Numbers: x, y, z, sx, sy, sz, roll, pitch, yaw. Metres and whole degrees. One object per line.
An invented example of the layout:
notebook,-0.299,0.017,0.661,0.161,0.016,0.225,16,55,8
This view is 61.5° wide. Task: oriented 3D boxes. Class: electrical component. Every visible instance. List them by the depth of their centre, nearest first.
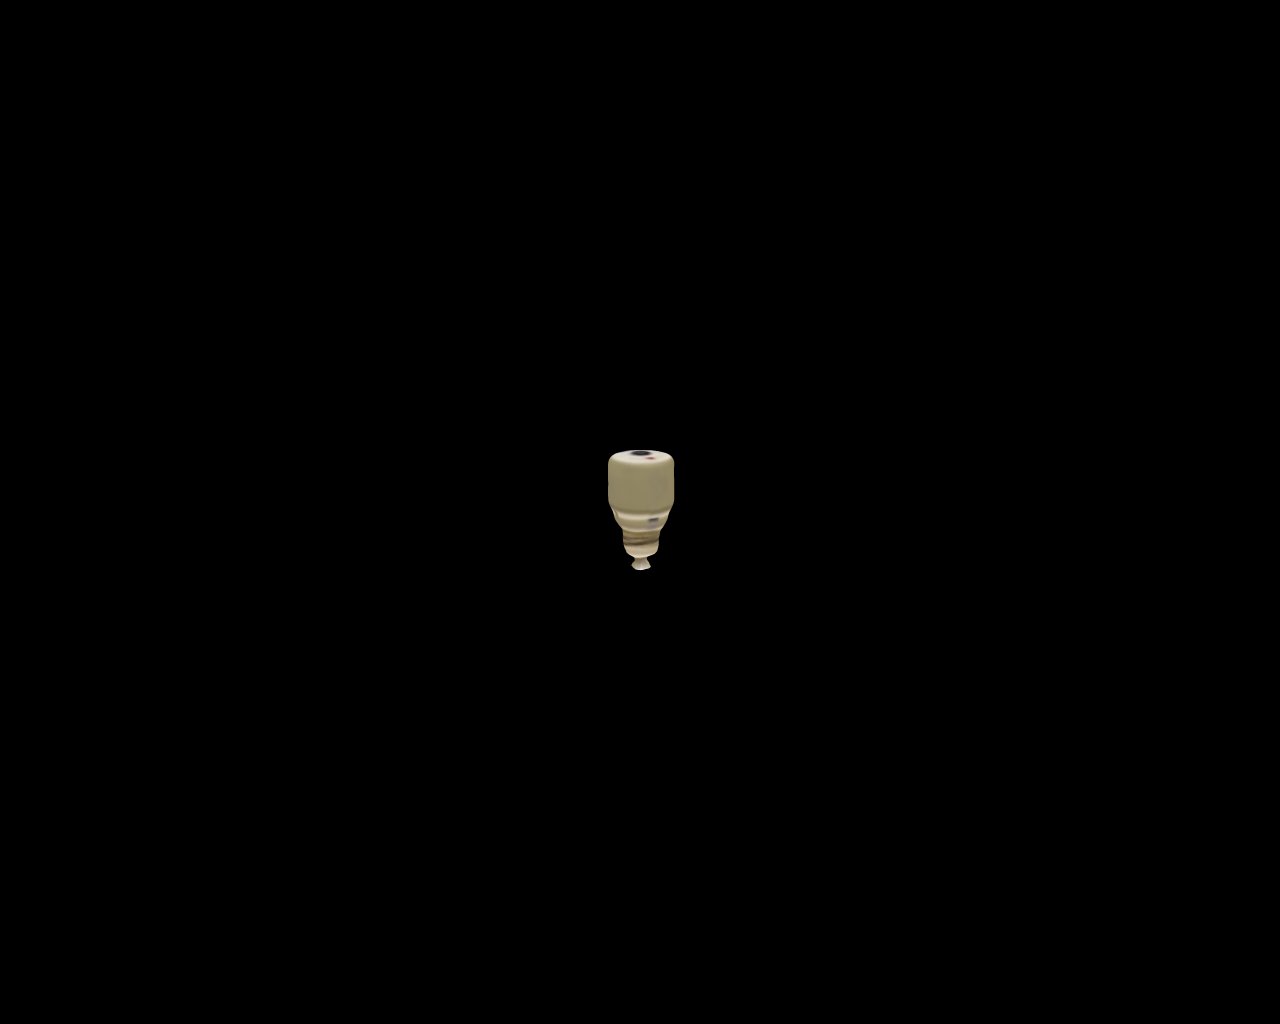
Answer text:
electrical component,0.001,-0.003,0.650,0.040,0.078,0.040,0,16,0
